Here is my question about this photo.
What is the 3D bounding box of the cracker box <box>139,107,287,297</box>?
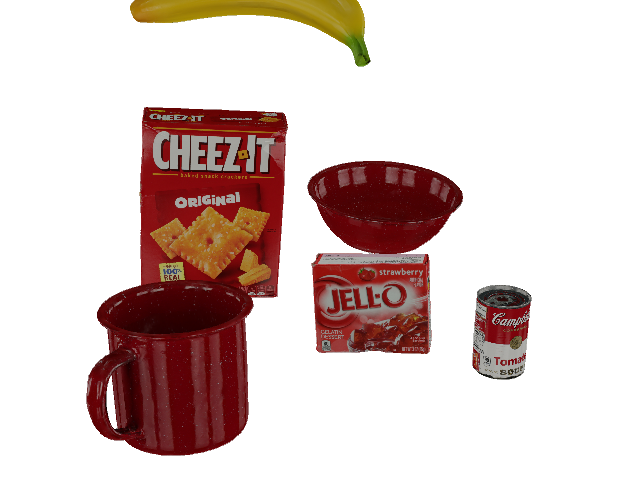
[{"bbox_3d":[-0.125,-0.040,1.234,0.164,0.214,0.072,1,22,-8],"label":"cracker box"}]

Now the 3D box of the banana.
[{"bbox_3d":[-0.047,-0.182,0.819,0.198,0.069,0.037,13,-40,16],"label":"banana"}]

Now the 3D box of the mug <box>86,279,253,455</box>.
[{"bbox_3d":[-0.093,0.081,0.641,0.093,0.081,0.117,11,22,32],"label":"mug"}]

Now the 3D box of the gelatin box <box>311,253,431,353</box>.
[{"bbox_3d":[0.039,0.048,0.819,0.089,0.073,0.030,0,17,10],"label":"gelatin box"}]

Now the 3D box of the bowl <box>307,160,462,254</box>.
[{"bbox_3d":[0.065,-0.030,1.118,0.162,0.055,0.162,3,26,-1],"label":"bowl"}]

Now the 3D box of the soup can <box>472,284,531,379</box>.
[{"bbox_3d":[0.228,0.116,1.349,0.068,0.102,0.068,1,20,0],"label":"soup can"}]
